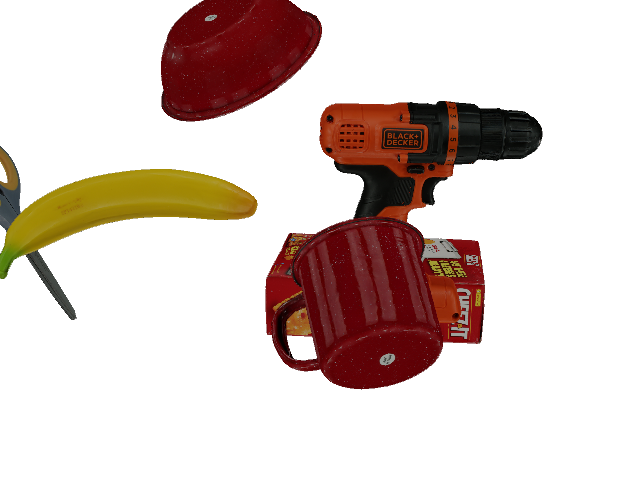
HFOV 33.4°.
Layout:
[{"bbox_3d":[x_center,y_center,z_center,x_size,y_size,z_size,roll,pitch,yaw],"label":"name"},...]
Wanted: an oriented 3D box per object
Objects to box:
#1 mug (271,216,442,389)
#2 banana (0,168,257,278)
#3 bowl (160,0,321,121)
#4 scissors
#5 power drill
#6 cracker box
[{"bbox_3d":[0.021,0.048,0.700,0.117,0.081,0.093,-21,-35,13],"label":"mug"},{"bbox_3d":[-0.149,-0.021,0.800,0.197,0.070,0.037,-16,-27,-9],"label":"banana"},{"bbox_3d":[-0.083,-0.176,0.944,0.162,0.055,0.162,-20,35,15],"label":"bowl"},{"bbox_3d":[-0.298,-0.019,1.072,0.016,0.201,0.096,-25,28,24],"label":"scissors"},{"bbox_3d":[0.089,-0.025,0.902,0.184,0.188,0.057,2,17,-1],"label":"power drill"},{"bbox_3d":[0.059,0.048,1.113,0.214,0.072,0.164,3,16,6],"label":"cracker box"}]
